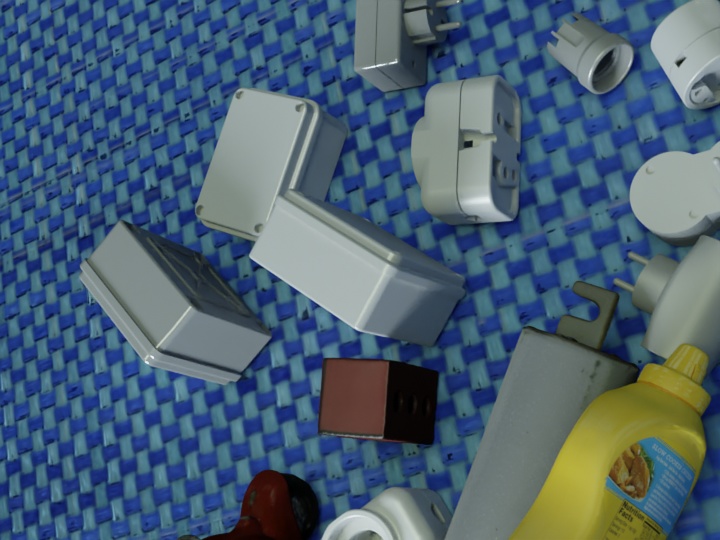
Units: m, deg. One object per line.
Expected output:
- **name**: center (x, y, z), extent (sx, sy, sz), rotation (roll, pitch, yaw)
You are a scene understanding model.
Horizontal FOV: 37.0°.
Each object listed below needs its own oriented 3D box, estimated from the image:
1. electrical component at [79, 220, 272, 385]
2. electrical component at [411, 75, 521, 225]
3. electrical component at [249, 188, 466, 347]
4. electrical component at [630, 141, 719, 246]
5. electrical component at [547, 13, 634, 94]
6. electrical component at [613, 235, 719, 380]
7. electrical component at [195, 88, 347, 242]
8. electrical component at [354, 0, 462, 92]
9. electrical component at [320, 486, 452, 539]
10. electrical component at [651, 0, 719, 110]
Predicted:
- **electrical component**: center (-0.138, 0.026, 0.808), extent (0.056, 0.109, 0.108), rotation (-49, 60, 8)
- **electrical component**: center (0.074, -0.081, 0.744), extent (0.059, 0.054, 0.095), rotation (-3, 77, 29)
- **electrical component**: center (0.000, 0.000, 0.736), extent (0.109, 0.109, 0.056), rotation (32, 98, 31)
- **electrical component**: center (0.228, -0.057, 0.638), extent (0.138, 0.074, 0.052), rotation (-15, 71, 26)
- **electrical component**: center (0.154, -0.147, 0.723), extent (0.040, 0.040, 0.046), rotation (-50, 54, 11)
- **electrical component**: center (0.194, 0.015, 0.659), extent (0.079, 0.043, 0.077), rotation (30, 94, 32)
- **electrical component**: center (-0.069, -0.076, 0.823), extent (0.078, 0.057, 0.113), rotation (17, 87, 32)
- **electrical component**: center (0.040, -0.183, 0.792), extent (0.076, 0.047, 0.083), rotation (-5, 76, 29)
- **electrical component**: center (0.012, 0.187, 0.712), extent (0.095, 0.059, 0.053), rotation (-40, 62, 16)
- **electrical component**: center (0.217, -0.137, 0.677), extent (0.055, 0.055, 0.047), rotation (-35, 60, 18)
